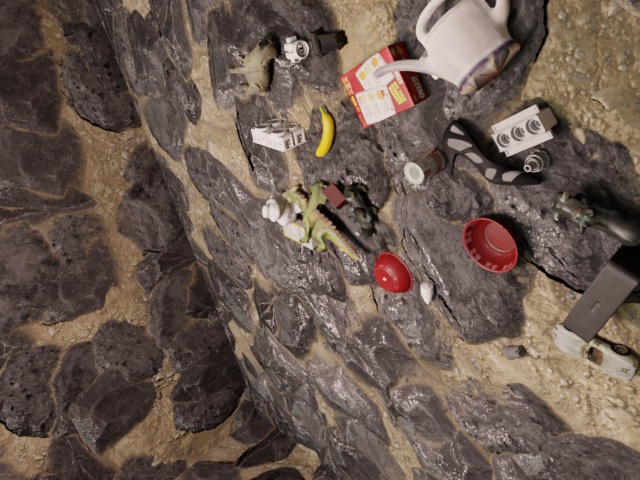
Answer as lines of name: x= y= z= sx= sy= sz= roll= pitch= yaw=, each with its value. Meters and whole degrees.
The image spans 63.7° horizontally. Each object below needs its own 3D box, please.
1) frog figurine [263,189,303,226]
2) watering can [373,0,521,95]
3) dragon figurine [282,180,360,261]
frog figurine: x=-0.163 y=-0.116 z=2.038 sx=0.122 sy=0.161 sz=0.136 roll=-1 pitch=115 yaw=56
watering can: x=0.288 y=-0.420 z=1.151 sx=0.342 sy=0.105 sz=0.226 roll=-40 pitch=79 yaw=38
dragon figurine: x=0.006 y=-0.095 z=1.880 sx=0.414 sy=0.123 sz=0.238 roll=24 pitch=126 yaw=42
